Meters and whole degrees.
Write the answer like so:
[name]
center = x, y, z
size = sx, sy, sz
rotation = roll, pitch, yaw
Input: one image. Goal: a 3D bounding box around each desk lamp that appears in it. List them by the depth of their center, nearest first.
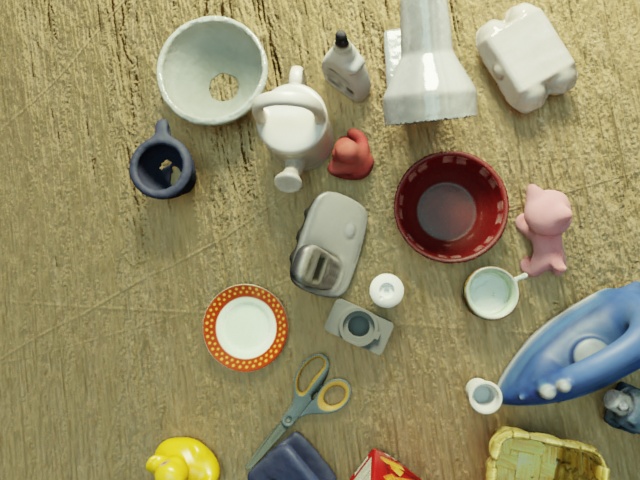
[desk lamp]
center = 0.137, -0.232, 0.774
size = 0.118, 0.213, 0.203
rotation = -5, 84, 5

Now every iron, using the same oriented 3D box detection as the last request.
[iron]
center = 0.354, 0.160, 0.757
size = 0.258, 0.141, 0.118
rotation = -32, 83, 1

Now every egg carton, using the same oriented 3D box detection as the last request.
[egg carton]
center = 0.298, -0.265, 0.836
size = 0.107, 0.069, 0.150
rotation = -30, 83, 2

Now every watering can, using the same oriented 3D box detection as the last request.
[watering can]
center = -0.035, -0.156, 0.791
size = 0.101, 0.194, 0.173
rotation = -19, 83, 3

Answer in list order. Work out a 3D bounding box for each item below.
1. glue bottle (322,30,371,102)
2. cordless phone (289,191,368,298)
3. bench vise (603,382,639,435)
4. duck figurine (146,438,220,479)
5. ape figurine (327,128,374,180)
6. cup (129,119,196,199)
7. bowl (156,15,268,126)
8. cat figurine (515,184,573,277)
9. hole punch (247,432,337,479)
[glue bottle]
center = 0.035, -0.251, 0.804
size = 0.078, 0.173, 0.037
rotation = 39, 89, 7
[cordless phone]
center = 0.007, 0.003, 0.778
size = 0.094, 0.185, 0.148
rotation = 14, 86, 6
[bench vise]
center = 0.462, 0.255, 0.700
size = 0.207, 0.220, 0.121
rotation = 6, 85, 6
[duck figurine]
center = -0.199, 0.331, 0.817
size = 0.104, 0.086, 0.077
rotation = 24, 87, 7
[ape figurine]
center = 0.042, -0.125, 0.834
size = 0.078, 0.092, 0.076
rotation = -39, 83, 1
[cup]
center = -0.223, -0.113, 0.853
size = 0.091, 0.095, 0.118
rotation = -3, 85, 5
[bowl]
center = -0.156, -0.246, 0.870
size = 0.167, 0.075, 0.167
rotation = 0, 85, 5
[cat figurine]
center = 0.315, -0.013, 0.788
size = 0.067, 0.118, 0.128
rotation = -9, 84, 4
[hole punch]
center = -0.040, 0.344, 0.800
size = 0.101, 0.091, 0.108
rotation = -42, 83, 0
